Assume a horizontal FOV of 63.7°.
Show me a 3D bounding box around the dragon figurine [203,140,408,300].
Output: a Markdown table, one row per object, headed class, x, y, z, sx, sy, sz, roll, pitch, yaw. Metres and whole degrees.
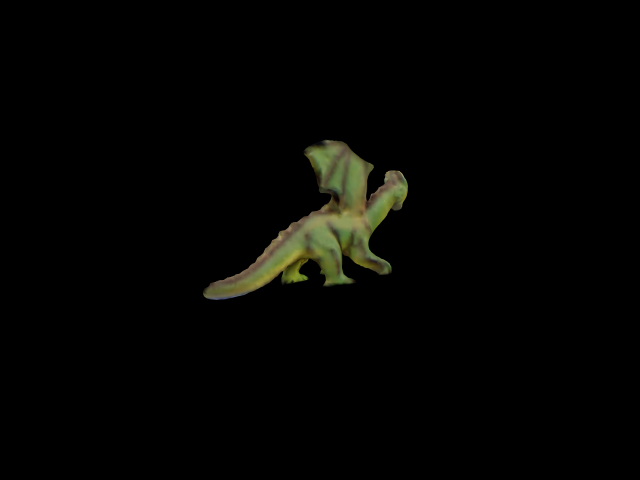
| class | x | y | z | sx | sy | sz | roll | pitch | yaw |
| --- | --- | --- | --- | --- | --- | --- | --- | --- | --- |
| dragon figurine | 0.003 | -0.043 | 0.850 | 0.412 | 0.241 | 0.122 | -7 | 11 | -36 |
